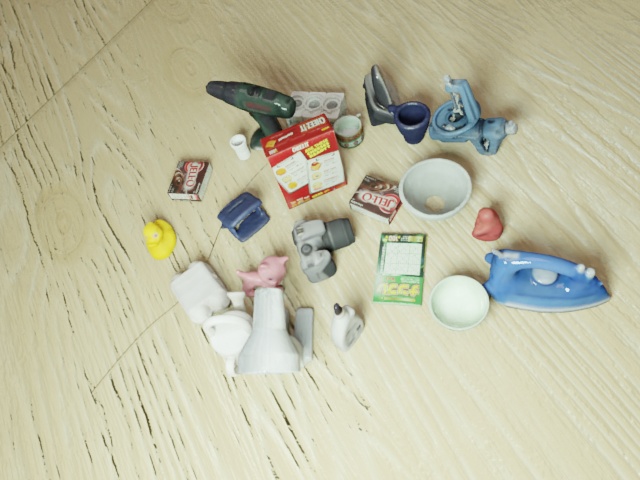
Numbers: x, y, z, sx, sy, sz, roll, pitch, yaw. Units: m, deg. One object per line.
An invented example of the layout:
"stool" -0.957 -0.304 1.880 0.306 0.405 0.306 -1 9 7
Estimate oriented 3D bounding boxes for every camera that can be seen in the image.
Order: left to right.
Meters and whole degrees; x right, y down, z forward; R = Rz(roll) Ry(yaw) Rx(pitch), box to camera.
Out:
"camera" 0.012 0.005 1.317 0.137 0.101 0.143 -17 58 2

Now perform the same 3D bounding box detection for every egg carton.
"egg carton" -0.277 0.121 1.331 0.107 0.069 0.150 -38 59 -10

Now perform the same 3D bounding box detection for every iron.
"iron" 0.461 0.069 1.157 0.257 0.142 0.119 7 62 16

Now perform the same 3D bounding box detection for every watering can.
"watering can" -0.180 0.191 1.195 0.101 0.194 0.172 -23 58 -1

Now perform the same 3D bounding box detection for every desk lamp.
"desk lamp" -0.087 0.198 1.159 0.117 0.214 0.203 -5 59 10

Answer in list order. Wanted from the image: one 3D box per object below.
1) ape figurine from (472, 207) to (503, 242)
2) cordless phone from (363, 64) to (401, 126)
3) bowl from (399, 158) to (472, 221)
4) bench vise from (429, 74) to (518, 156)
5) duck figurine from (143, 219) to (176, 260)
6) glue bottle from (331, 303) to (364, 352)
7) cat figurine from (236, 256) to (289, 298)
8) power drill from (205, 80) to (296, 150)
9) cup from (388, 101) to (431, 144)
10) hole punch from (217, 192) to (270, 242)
"ape figurine" 0.369 -0.041 1.271 0.078 0.092 0.076 -38 59 -11
"cordless phone" 0.156 -0.398 1.473 0.094 0.185 0.147 -16 58 3
"bowl" 0.270 -0.105 1.341 0.167 0.075 0.167 -5 59 9
"bench vise" 0.359 -0.307 1.354 0.207 0.220 0.121 -1 60 12
"duck figurine" -0.408 -0.013 1.429 0.077 0.086 0.104 -9 59 7
"glue bottle" 0.049 0.167 1.171 0.037 0.173 0.078 31 71 27
"cat figurine" -0.127 0.076 1.296 0.127 0.118 0.067 -6 59 9
"power drill" -0.164 -0.323 1.485 0.229 0.209 0.076 8 62 17
"cup" 0.223 -0.292 1.449 0.117 0.095 0.092 29 70 26
"hole punch" -0.196 -0.066 1.410 0.109 0.091 0.100 -42 60 -13
